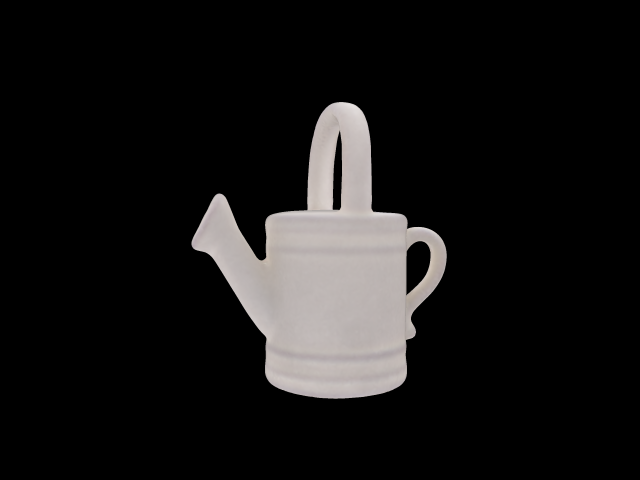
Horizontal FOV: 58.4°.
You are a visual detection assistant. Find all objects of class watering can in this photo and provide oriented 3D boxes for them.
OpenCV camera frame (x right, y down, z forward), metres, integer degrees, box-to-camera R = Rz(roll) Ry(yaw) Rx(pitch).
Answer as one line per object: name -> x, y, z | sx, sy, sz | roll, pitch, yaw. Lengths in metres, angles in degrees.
watering can -> 0.004, 0.002, 0.398 | 0.173, 0.194, 0.100 | -2, 3, -36
